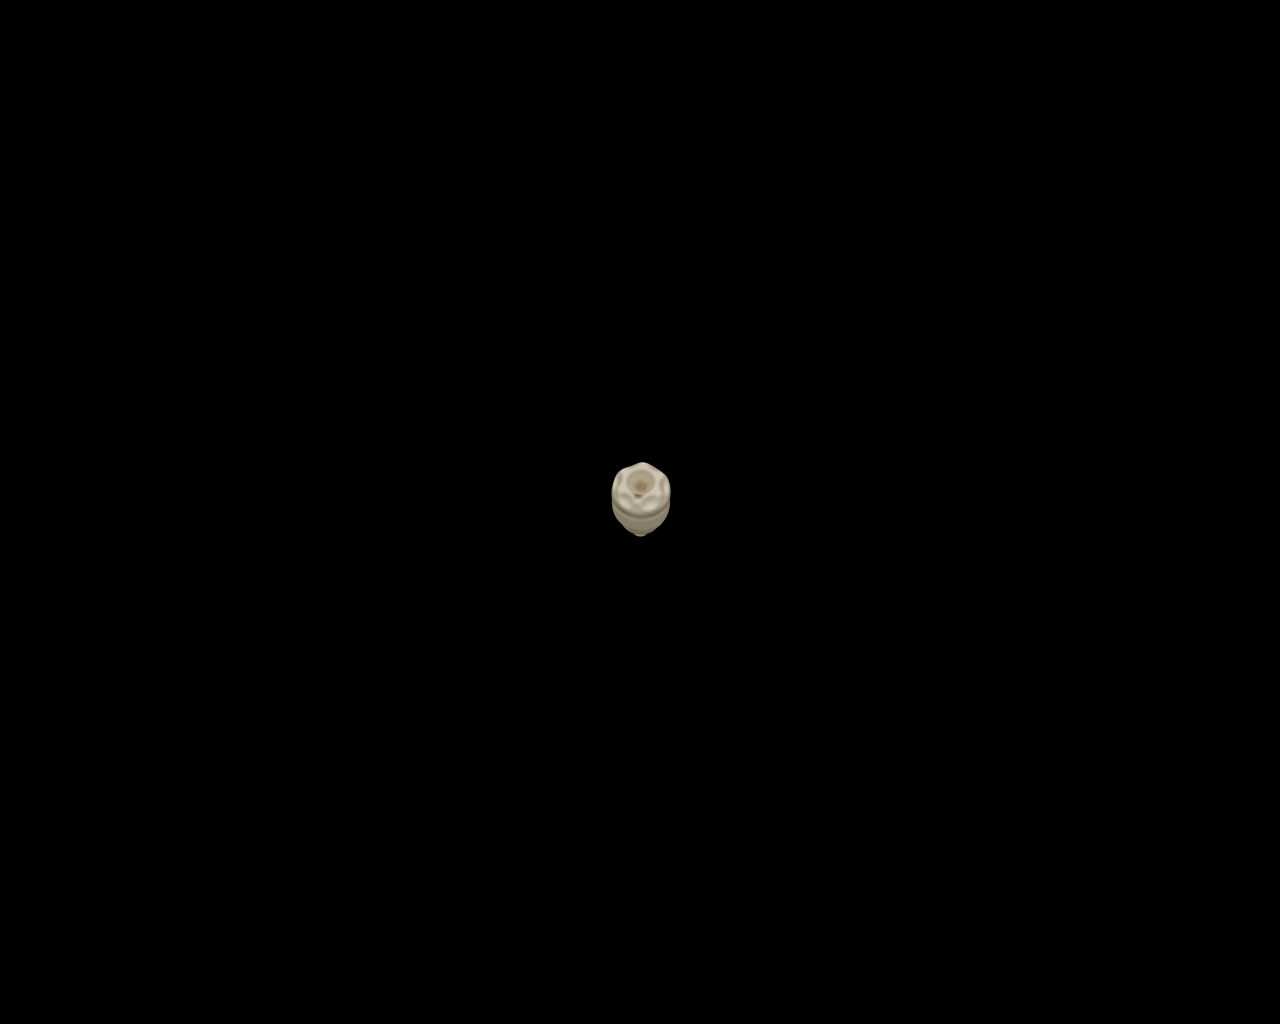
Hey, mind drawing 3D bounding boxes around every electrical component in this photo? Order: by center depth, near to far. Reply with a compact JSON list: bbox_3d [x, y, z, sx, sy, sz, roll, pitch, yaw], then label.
[{"bbox_3d":[0.001,-0.003,0.650,0.035,0.035,0.061,0,-31,0],"label":"electrical component"}]
